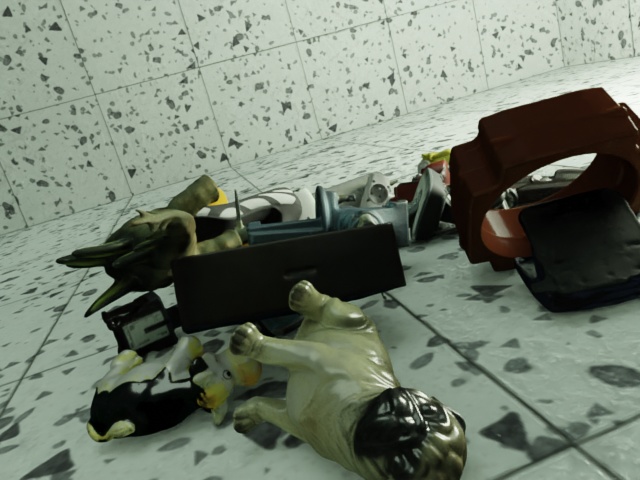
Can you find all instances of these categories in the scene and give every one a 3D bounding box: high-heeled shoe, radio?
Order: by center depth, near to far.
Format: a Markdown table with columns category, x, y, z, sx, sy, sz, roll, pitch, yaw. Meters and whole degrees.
| category | x | y | z | sx | sy | sz | roll | pitch | yaw |
| --- | --- | --- | --- | --- | --- | --- | --- | --- | --- |
| radio | -0.038 | 0.043 | 0.574 | 0.230 | 0.073 | 0.131 | -8 | -9 | -17 |
| high-heeled shoe | -0.151 | -0.052 | 0.896 | 0.249 | 0.086 | 0.145 | 8 | 43 | -11 |

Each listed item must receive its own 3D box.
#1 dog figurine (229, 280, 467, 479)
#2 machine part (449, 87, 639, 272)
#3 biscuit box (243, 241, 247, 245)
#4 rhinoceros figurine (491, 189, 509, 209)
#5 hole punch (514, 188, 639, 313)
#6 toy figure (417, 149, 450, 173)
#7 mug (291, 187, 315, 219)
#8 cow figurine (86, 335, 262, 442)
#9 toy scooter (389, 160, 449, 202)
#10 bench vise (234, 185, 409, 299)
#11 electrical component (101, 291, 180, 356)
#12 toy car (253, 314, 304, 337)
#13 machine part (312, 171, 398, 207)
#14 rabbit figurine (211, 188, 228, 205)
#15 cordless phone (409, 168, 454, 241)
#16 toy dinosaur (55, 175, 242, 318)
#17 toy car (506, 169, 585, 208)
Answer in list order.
| category | x | y | z | sx | sy | sz | roll | pitch | yaw |
| --- | --- | --- | --- | --- | --- | --- | --- | --- | --- |
| dog figurine | 0.044 | 0.119 | 0.430 | 0.191 | 0.121 | 0.172 | 14 | 34 | 34 |
| machine part | 0.254 | -0.062 | 0.610 | 0.202 | 0.200 | 0.087 | -16 | 52 | 4 |
| biscuit box | -0.142 | 0.044 | 0.896 | 0.063 | 0.059 | 0.203 | 1 | 23 | 46 |
| rhinoceros figurine | 0.243 | -0.060 | 0.789 | 0.073 | 0.112 | 0.190 | -9 | 7 | 16 |
| hole punch | 0.271 | 0.024 | 0.555 | 0.142 | 0.092 | 0.116 | -11 | 49 | 2 |
| toy figure | 0.291 | -0.155 | 1.133 | 0.180 | 0.082 | 0.089 | -12 | -5 | 39 |
| mug | -0.048 | -0.040 | 1.007 | 0.109 | 0.107 | 0.081 | -18 | 14 | -17 |
| cow figurine | -0.143 | 0.147 | 0.525 | 0.167 | 0.068 | 0.098 | -14 | 21 | 16 |
| toy scooter | 0.204 | -0.097 | 1.031 | 0.135 | 0.075 | 0.184 | -10 | 21 | 22 |
| bench vise | -0.002 | -0.013 | 0.760 | 0.241 | 0.128 | 0.224 | -4 | 17 | -4 |
| electrical component | -0.224 | 0.108 | 0.726 | 0.119 | 0.074 | 0.048 | -28 | 20 | -25 |
| toy car | -0.070 | 0.058 | 0.703 | 0.109 | 0.102 | 0.162 | -25 | 20 | -34 |
| machine part | 0.058 | -0.082 | 1.108 | 0.243 | 0.079 | 0.079 | -20 | 16 | -19 |
| rabbit figurine | -0.209 | -0.017 | 0.995 | 0.122 | 0.162 | 0.173 | 4 | 50 | 9 |
| cordless phone | 0.133 | -0.033 | 0.890 | 0.184 | 0.088 | 0.147 | -31 | 12 | 17 |
| toy dinosaur | -0.198 | 0.013 | 0.643 | 0.198 | 0.105 | 0.471 | -32 | 0 | -30 |
| toy car | 0.381 | -0.088 | 0.868 | 0.202 | 0.053 | 0.089 | -4 | 16 | 40 |
